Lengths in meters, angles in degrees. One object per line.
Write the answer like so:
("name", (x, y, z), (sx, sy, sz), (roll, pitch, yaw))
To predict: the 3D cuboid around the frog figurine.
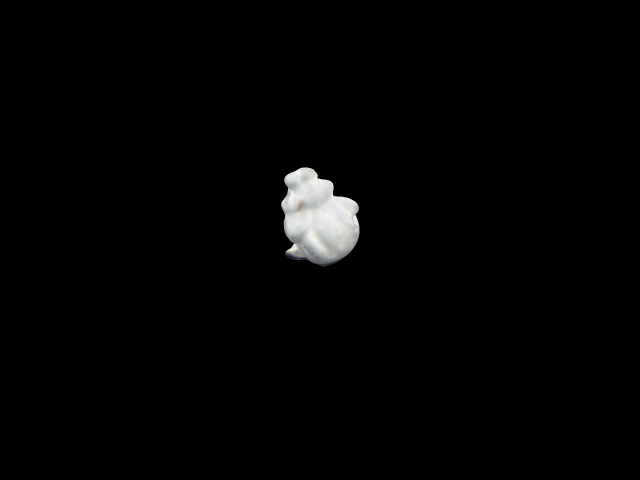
("frog figurine", (0.003, -0.043, 0.850), (0.138, 0.156, 0.125), (-16, 38, -22))
